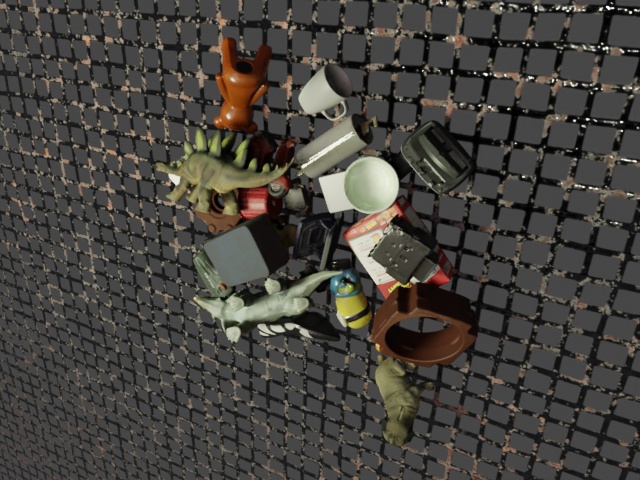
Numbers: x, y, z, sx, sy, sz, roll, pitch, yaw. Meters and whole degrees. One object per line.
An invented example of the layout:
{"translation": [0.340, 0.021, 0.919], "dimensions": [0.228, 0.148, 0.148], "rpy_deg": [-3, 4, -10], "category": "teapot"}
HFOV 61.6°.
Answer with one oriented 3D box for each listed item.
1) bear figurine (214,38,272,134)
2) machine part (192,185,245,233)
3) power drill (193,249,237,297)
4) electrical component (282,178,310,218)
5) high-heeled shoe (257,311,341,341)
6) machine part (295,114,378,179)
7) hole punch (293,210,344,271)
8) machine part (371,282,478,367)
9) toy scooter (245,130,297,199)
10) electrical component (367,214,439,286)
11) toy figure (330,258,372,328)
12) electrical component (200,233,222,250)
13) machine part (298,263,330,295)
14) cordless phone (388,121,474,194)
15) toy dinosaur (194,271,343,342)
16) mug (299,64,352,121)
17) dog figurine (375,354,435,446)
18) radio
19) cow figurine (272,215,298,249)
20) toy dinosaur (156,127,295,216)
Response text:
{"translation": [-0.181, -0.345, 1.246], "dimensions": [0.120, 0.132, 0.195], "rpy_deg": [7, 153, -10], "category": "bear figurine"}
{"translation": [-0.260, -0.104, 1.415], "dimensions": [0.180, 0.056, 0.179], "rpy_deg": [11, 115, 24], "category": "machine part"}
{"translation": [-0.235, 0.100, 1.486], "dimensions": [0.232, 0.086, 0.207], "rpy_deg": [52, 132, 0], "category": "power drill"}
{"translation": [-0.059, -0.105, 1.311], "dimensions": [0.078, 0.045, 0.102], "rpy_deg": [1, 112, 27], "category": "electrical component"}
{"translation": [-0.066, 0.254, 1.456], "dimensions": [0.249, 0.086, 0.145], "rpy_deg": [26, 125, 22], "category": "high-heeled shoe"}
{"translation": [0.031, -0.208, 1.197], "dimensions": [0.243, 0.079, 0.079], "rpy_deg": [-29, 96, 35], "category": "machine part"}
{"translation": [-0.003, -0.004, 1.281], "dimensions": [0.092, 0.116, 0.142], "rpy_deg": [17, 121, 14], "category": "hole punch"}
{"translation": [0.233, 0.192, 1.210], "dimensions": [0.201, 0.087, 0.200], "rpy_deg": [19, 135, -8], "category": "machine part"}
{"translation": [-0.117, -0.199, 1.271], "dimensions": [0.184, 0.075, 0.135], "rpy_deg": [44, 122, 25], "category": "toy scooter"}
{"translation": [0.184, 0.027, 1.143], "dimensions": [0.134, 0.058, 0.114], "rpy_deg": [35, 125, 9], "category": "electrical component"}
{"translation": [0.074, 0.134, 1.325], "dimensions": [0.089, 0.082, 0.180], "rpy_deg": [0, 109, 30], "category": "toy figure"}
{"translation": [-0.279, 0.001, 1.447], "dimensions": [0.063, 0.094, 0.021], "rpy_deg": [-12, 104, 33], "category": "electrical component"}
{"translation": [-0.038, 0.124, 1.407], "dimensions": [0.084, 0.039, 0.139], "rpy_deg": [45, 124, -3], "category": "machine part"}
{"translation": [0.216, -0.146, 1.135], "dimensions": [0.146, 0.089, 0.184], "rpy_deg": [49, 136, 1], "category": "cordless phone"}
{"translation": [-0.117, 0.154, 1.356], "dimensions": [0.405, 0.192, 0.131], "rpy_deg": [-17, 91, 9], "category": "toy dinosaur"}
{"translation": [0.013, -0.310, 1.166], "dimensions": [0.107, 0.081, 0.109], "rpy_deg": [-22, 105, 45], "category": "mug"}
{"translation": [0.177, 0.386, 1.314], "dimensions": [0.172, 0.190, 0.121], "rpy_deg": [35, 123, 13], "category": "dog figurine"}
{"translation": [-0.179, 0.030, 1.288], "dimensions": [0.230, 0.073, 0.131], "rpy_deg": [-19, 102, 52], "category": "radio"}
{"translation": [-0.127, -0.010, 1.341], "dimensions": [0.195, 0.127, 0.085], "rpy_deg": [-2, 114, 32], "category": "cow figurine"}
{"translation": [-0.241, -0.160, 1.270], "dimensions": [0.472, 0.105, 0.198], "rpy_deg": [16, 102, 36], "category": "toy dinosaur"}
